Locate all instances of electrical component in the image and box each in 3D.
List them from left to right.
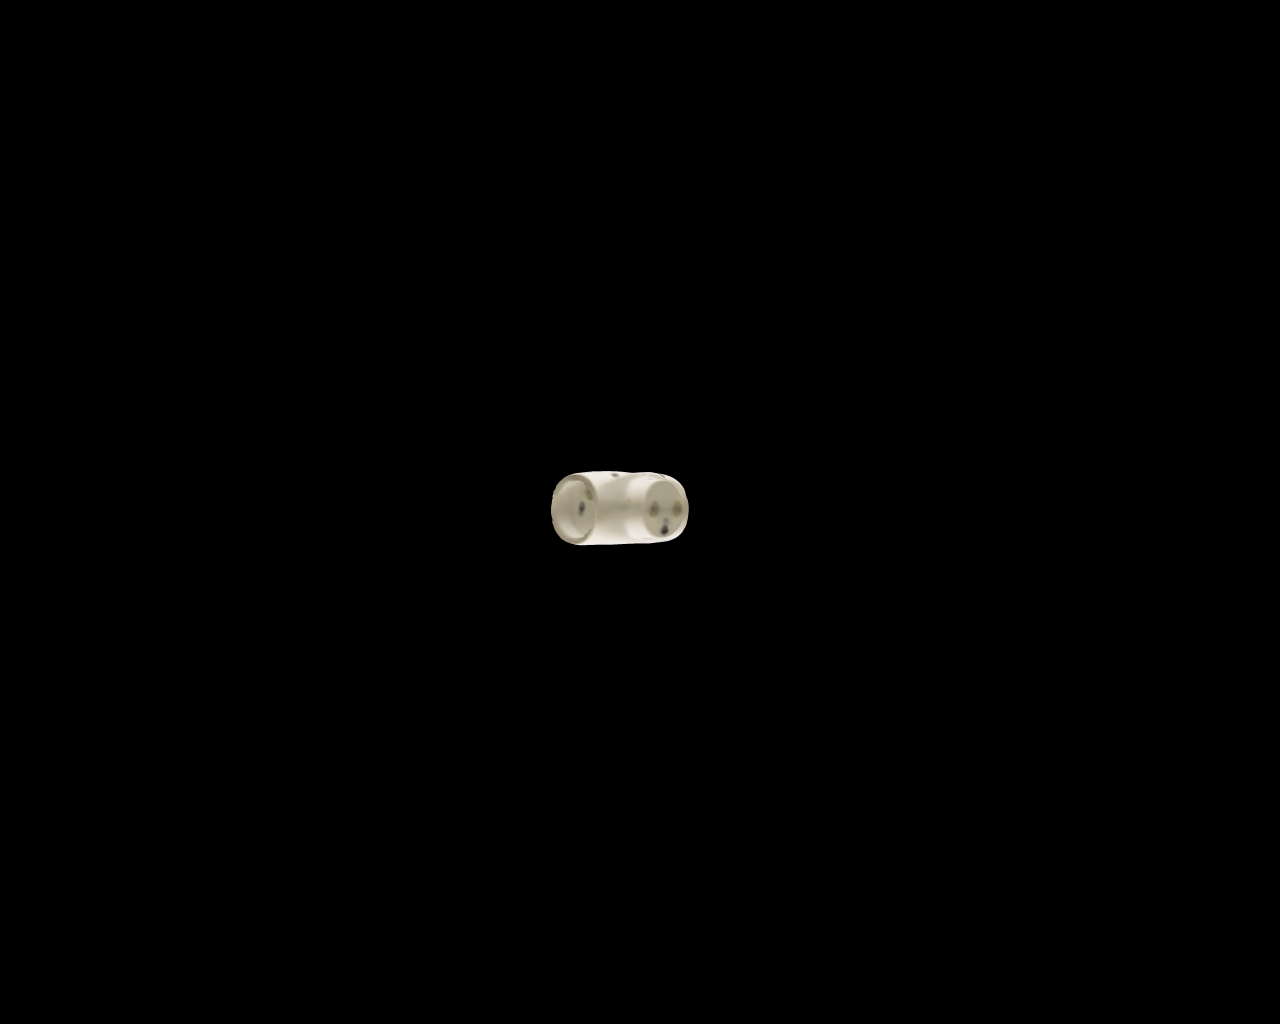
[{"bbox_3d":[0.001,-0.003,0.650,0.077,0.043,0.079,0,0,-44],"label":"electrical component"}]
